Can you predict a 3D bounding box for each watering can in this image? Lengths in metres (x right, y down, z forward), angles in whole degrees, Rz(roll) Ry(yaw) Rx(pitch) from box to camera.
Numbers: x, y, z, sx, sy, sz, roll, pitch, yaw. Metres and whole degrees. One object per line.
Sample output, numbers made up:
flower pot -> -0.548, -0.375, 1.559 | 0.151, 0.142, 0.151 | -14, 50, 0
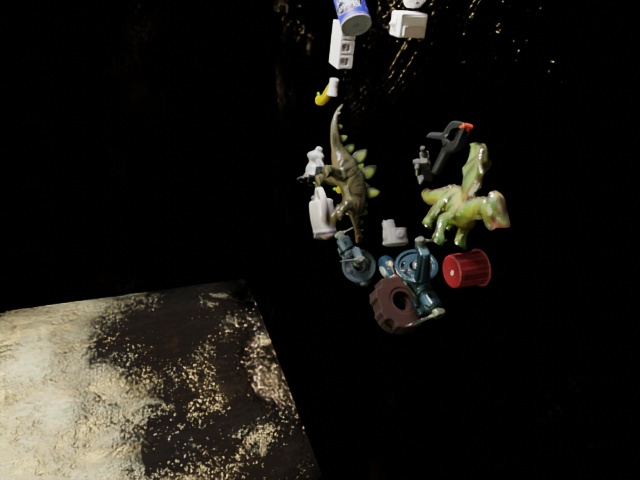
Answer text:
watering can -> 0.007, -0.110, 2.182 | 0.347, 0.104, 0.224 | 177, 86, -85

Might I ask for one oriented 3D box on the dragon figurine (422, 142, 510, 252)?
dragon figurine -> 0.342, -0.119, 1.235 | 0.419, 0.122, 0.238 | -101, 33, -59

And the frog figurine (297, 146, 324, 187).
frog figurine -> -0.013, -0.314, 2.211 | 0.161, 0.122, 0.136 | -63, 3, -15
